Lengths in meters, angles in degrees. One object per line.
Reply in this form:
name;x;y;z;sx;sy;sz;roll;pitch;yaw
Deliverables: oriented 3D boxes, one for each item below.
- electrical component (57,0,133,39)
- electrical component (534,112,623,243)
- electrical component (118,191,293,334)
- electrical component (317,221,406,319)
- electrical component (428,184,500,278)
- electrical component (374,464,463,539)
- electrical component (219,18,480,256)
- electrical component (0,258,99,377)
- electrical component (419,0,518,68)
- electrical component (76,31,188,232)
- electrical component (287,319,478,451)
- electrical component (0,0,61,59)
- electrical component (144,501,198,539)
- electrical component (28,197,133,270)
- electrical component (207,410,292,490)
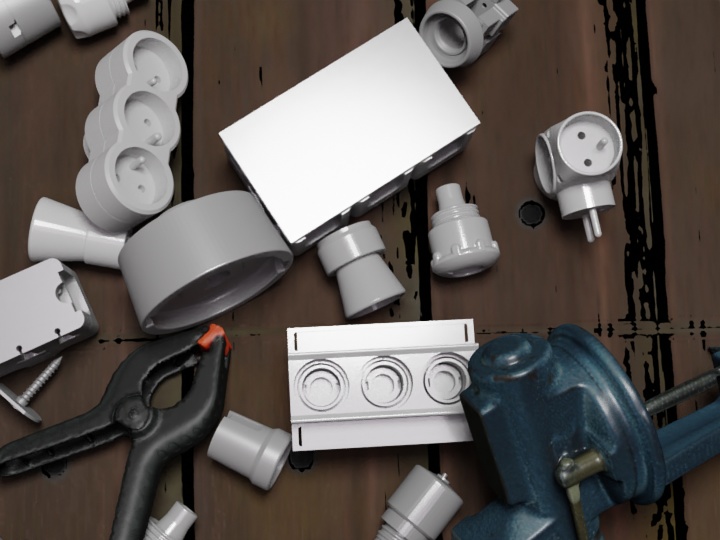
electrical component;-0.180;-0.192;0.757;0.062;0.043;0.043;-24;82;-8
electrical component;0.151;-0.058;0.731;0.044;0.077;0.079;-11;81;-4
electrical component;-0.105;-0.010;0.700;0.108;0.108;0.060;-27;77;-6
electrical component;0.000;0.000;0.732;0.045;0.045;0.055;-24;82;-6
electrical component;0.067;-0.028;0.740;0.048;0.048;0.062;-11;75;-4
electrical component;0.034;0.165;0.708;0.040;0.040;0.078;39;81;4
electrical component;-0.008;-0.088;0.737;0.150;0.061;0.089;-33;83;-7
electrical component;-0.226;0.035;0.711;0.089;0.055;0.050;-25;83;-6
electrical component;0.073;-0.170;0.751;0.048;0.066;0.055;45;48;5
electrical component;-0.163;-0.089;0.731;0.052;0.074;0.138;23;58;-37
electrical component;0.015;0.076;0.711;0.121;0.063;0.078;-3;81;-3
electrical component;-0.241;-0.182;0.748;0.047;0.055;0.055;-30;83;-11
electrical component;-0.131;0.180;0.698;0.043;0.043;0.062;37;80;4
electrical component;-0.187;-0.022;0.730;0.065;0.044;0.044;10;80;-5
electrical component;-0.073;0.118;0.713;0.046;0.040;0.040;25;81;7
